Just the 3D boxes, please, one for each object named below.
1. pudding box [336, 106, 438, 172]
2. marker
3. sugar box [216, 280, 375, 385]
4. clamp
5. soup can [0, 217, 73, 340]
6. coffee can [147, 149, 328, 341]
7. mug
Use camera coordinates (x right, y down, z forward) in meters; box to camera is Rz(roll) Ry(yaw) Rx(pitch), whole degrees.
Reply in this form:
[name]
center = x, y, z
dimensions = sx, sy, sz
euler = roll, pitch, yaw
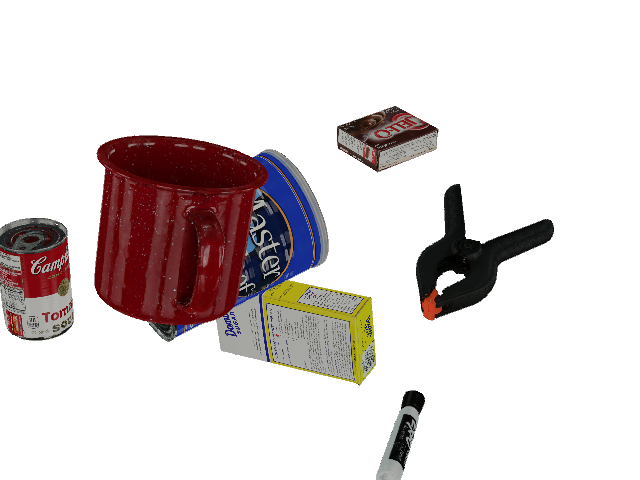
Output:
[pudding box]
center = 0.092, -0.142, 1.477
dimensions = 0.113, 0.039, 0.090
euler = -25, 40, -30
[marker]
center = 0.066, 0.158, 0.863
dimensions = 0.020, 0.020, 0.121
euler = 0, 24, 16
[sugar box]
center = -0.029, 0.091, 1.153
dimensions = 0.176, 0.093, 0.048
euler = 13, 35, 27
[clamp]
center = 0.142, 0.008, 1.075
dimensions = 0.120, 0.039, 0.171
euler = 28, 52, 33
[soup can]
center = -0.279, 0.038, 1.044
dimensions = 0.068, 0.102, 0.068
euler = 2, 28, -1
[coffee can]
center = -0.079, 0.002, 0.835
dimensions = 0.140, 0.103, 0.103
euler = -27, 11, -22
[mug]
center = -0.076, -0.001, 0.579
dimensions = 0.093, 0.081, 0.117
euler = 0, 22, -26
